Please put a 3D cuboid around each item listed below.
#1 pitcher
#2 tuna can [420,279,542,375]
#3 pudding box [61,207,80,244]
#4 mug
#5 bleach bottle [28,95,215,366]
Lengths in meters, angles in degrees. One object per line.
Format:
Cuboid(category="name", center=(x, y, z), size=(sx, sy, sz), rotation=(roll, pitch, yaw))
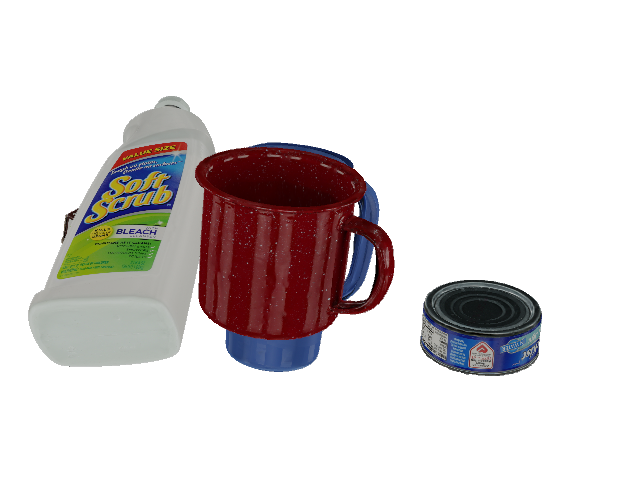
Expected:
Cuboid(category="pitcher", center=(-0.033, 0.020, 1.185), size=(0.144, 0.243, 0.149), rotation=(0, 19, -20))
Cuboid(category="tuna can", center=(0.115, 0.061, 0.767), size=(0.086, 0.034, 0.086), rotation=(1, 25, 0))
Cuboid(category="pudding box", center=(-0.180, -0.004, 1.041), size=(0.113, 0.039, 0.089), rotation=(23, 27, 14))
Cuboid(category="mug", center=(-0.014, 0.005, 0.586), size=(0.117, 0.081, 0.093), rotation=(16, 25, 20))
Cuboid(category="bleach bottle", center=(-0.135, -0.022, 0.787), size=(0.102, 0.068, 0.250), rotation=(-4, 42, 6))
